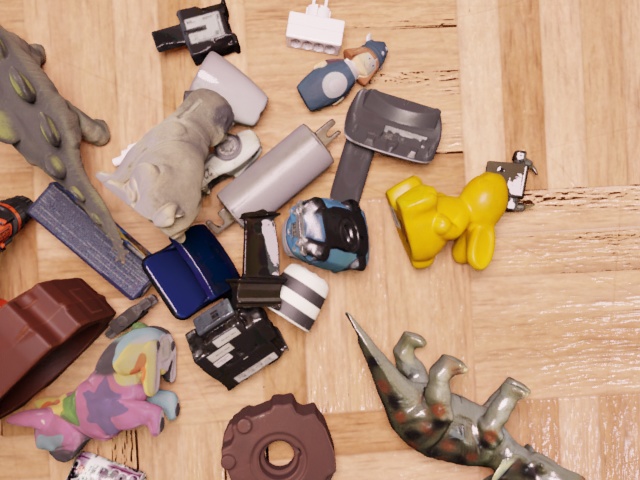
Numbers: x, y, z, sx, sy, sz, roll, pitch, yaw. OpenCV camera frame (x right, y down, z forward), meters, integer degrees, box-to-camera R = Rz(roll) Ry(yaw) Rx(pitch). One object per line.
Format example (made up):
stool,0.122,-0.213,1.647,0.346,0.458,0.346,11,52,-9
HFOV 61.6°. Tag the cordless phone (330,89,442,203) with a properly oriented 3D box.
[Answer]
cordless phone,0.098,-0.126,0.817,0.147,0.089,0.184,16,101,-4

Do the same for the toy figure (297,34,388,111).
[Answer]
toy figure,0.040,-0.251,0.814,0.154,0.064,0.058,-32,57,0

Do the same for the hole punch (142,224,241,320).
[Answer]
hole punch,-0.170,0.036,0.768,0.092,0.116,0.142,-37,89,39

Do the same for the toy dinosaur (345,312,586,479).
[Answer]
toy dinosaur,0.188,0.266,0.800,0.405,0.131,0.192,24,89,3

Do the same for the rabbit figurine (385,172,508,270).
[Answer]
rabbit figurine,0.203,-0.033,0.792,0.173,0.122,0.162,-24,97,-3

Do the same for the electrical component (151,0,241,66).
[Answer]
electrical component,-0.185,-0.304,0.805,0.119,0.048,0.074,-21,91,-2

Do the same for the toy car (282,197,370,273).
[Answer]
toy car,-0.002,-0.002,0.784,0.103,0.161,0.109,-15,77,38

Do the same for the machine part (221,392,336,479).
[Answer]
machine part,-0.061,0.324,0.812,0.179,0.056,0.179,0,91,-4

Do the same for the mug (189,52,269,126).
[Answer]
mug,-0.137,-0.204,0.795,0.107,0.081,0.109,26,97,-10

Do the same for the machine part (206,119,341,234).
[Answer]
machine part,-0.066,-0.091,0.799,0.243,0.079,0.079,-41,92,-2

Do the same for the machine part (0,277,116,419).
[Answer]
machine part,-0.391,0.144,0.721,0.087,0.201,0.201,44,89,-1

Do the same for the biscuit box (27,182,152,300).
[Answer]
biscuit box,-0.327,0.000,0.794,0.202,0.059,0.063,42,90,-3

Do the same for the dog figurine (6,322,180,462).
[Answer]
dog figurine,-0.324,0.218,0.774,0.219,0.108,0.191,-3,94,0

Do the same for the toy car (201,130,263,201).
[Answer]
toy car,-0.171,-0.091,0.794,0.202,0.073,0.056,-39,91,-2

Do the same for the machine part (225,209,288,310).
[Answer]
machine part,-0.086,0.026,0.742,0.084,0.039,0.138,5,82,-22

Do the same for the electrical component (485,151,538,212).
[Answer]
electrical component,0.296,-0.088,0.836,0.078,0.045,0.102,3,87,25

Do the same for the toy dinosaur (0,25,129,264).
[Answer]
toy dinosaur,-0.381,-0.161,0.723,0.105,0.198,0.471,-38,90,1

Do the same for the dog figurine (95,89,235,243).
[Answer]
dog figurine,-0.165,-0.107,0.673,0.173,0.121,0.190,34,81,39

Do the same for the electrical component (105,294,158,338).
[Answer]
electrical component,-0.283,0.115,0.795,0.094,0.063,0.021,-38,93,-1

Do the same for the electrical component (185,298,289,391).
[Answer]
electrical component,-0.122,0.142,0.773,0.115,0.058,0.134,-33,136,-5
